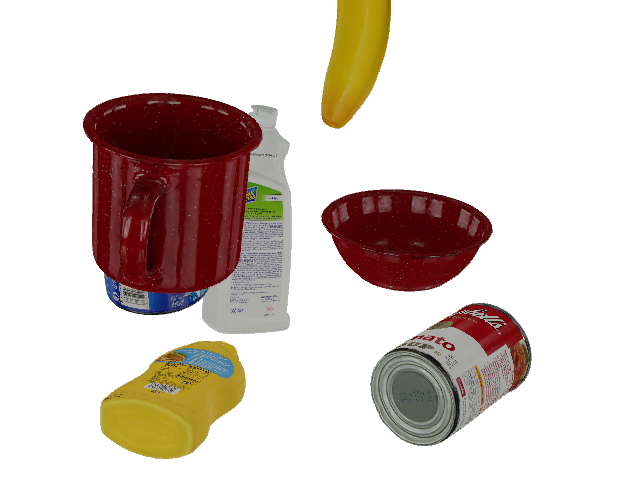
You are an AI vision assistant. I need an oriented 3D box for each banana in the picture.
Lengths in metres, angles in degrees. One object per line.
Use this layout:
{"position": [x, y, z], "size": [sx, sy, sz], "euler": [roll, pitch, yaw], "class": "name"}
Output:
{"position": [0.015, -0.176, 0.742], "size": [0.070, 0.198, 0.037], "euler": [-16, -13, 10], "class": "banana"}

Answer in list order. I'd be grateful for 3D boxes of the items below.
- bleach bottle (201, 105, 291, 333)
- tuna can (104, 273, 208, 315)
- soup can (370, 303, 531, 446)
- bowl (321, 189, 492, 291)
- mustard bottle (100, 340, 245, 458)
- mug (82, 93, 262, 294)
{"position": [-0.071, -0.024, 1.187], "size": [0.102, 0.251, 0.068], "euler": [-1, 18, -31], "class": "bleach bottle"}
{"position": [-0.132, 0.025, 0.865], "size": [0.086, 0.034, 0.086], "euler": [0, 29, 0], "class": "tuna can"}
{"position": [0.088, 0.089, 0.718], "size": [0.069, 0.068, 0.102], "euler": [0, 14, 38], "class": "soup can"}
{"position": [0.081, 0.005, 1.018], "size": [0.162, 0.055, 0.162], "euler": [2, 23, -1], "class": "bowl"}
{"position": [-0.127, 0.143, 1.036], "size": [0.096, 0.058, 0.191], "euler": [8, 19, 18], "class": "mustard bottle"}
{"position": [-0.082, -0.019, 0.563], "size": [0.093, 0.081, 0.117], "euler": [8, 28, 2], "class": "mug"}
